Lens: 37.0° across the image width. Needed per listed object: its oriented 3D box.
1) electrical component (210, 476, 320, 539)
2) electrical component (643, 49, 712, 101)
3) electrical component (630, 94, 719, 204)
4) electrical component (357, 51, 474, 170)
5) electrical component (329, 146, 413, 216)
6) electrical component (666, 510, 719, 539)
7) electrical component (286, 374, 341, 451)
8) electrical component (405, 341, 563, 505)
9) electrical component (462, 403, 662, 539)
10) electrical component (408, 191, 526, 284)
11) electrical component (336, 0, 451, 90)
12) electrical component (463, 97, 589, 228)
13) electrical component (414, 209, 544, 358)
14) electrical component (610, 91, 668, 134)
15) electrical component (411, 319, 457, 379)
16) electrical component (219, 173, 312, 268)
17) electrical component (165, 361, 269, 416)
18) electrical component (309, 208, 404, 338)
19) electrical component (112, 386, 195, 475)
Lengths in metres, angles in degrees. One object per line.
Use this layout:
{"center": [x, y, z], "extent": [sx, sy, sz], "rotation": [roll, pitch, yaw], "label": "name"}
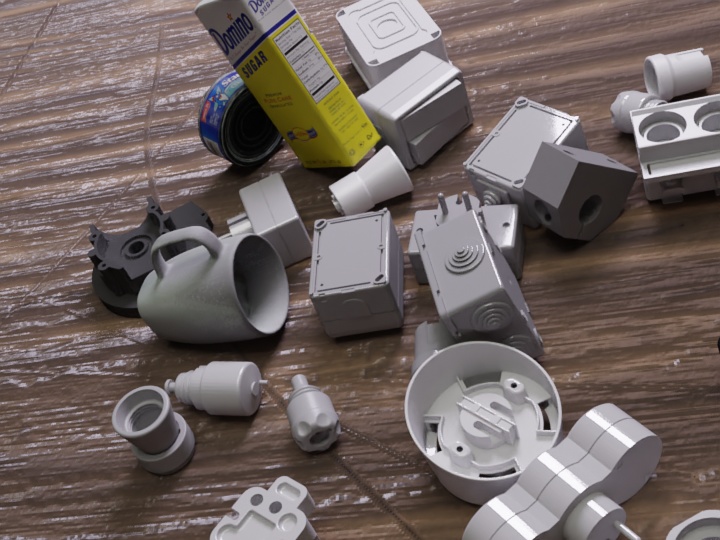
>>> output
{"center": [-0.057, 0.181, 0.693], "extent": [0.058, 0.057, 0.078], "rotation": [22, 59, 35], "label": "electrical component"}
{"center": [0.268, -0.165, 0.906], "extent": [0.046, 0.040, 0.040], "rotation": [-13, 45, 0], "label": "electrical component"}
{"center": [0.275, -0.096, 0.820], "extent": [0.121, 0.063, 0.078], "rotation": [-9, 46, 13], "label": "electrical component"}
{"center": [0.057, -0.143, 0.950], "extent": [0.096, 0.061, 0.061], "rotation": [-38, 47, -16], "label": "electrical component"}
{"center": [0.007, -0.071, 0.917], "extent": [0.065, 0.044, 0.044], "rotation": [-31, 45, -2], "label": "electrical component"}
{"center": [0.253, 0.167, 0.585], "extent": [0.186, 0.060, 0.105], "rotation": [-28, 45, -6], "label": "electrical component"}
{"center": [-0.037, 0.100, 0.778], "extent": [0.035, 0.035, 0.061], "rotation": [-24, 42, -2], "label": "electrical component"}
{"center": [0.084, 0.102, 0.708], "extent": [0.099, 0.064, 0.099], "rotation": [-11, 45, 11], "label": "electrical component"}
{"center": [0.135, 0.149, 0.653], "extent": [0.138, 0.052, 0.074], "rotation": [-38, 47, -16], "label": "electrical component"}
{"center": [0.079, -0.032, 0.827], "extent": [0.083, 0.075, 0.047], "rotation": [-3, 48, 18], "label": "electrical component"}
{"center": [0.033, -0.212, 1.027], "extent": [0.078, 0.057, 0.113], "rotation": [-25, 45, -2], "label": "electrical component"}
{"center": [0.133, -0.080, 0.867], "extent": [0.062, 0.061, 0.096], "rotation": [29, 71, 38], "label": "electrical component"}
{"center": [0.086, 0.017, 0.764], "extent": [0.048, 0.099, 0.099], "rotation": [-26, 44, 12], "label": "electrical component"}
{"center": [0.237, -0.127, 0.878], "extent": [0.035, 0.035, 0.061], "rotation": [-43, 35, -20], "label": "electrical component"}
{"center": [0.057, 0.063, 0.774], "extent": [0.040, 0.040, 0.046], "rotation": [-11, 40, 11], "label": "electrical component"}
{"center": [-0.088, -0.033, 0.913], "extent": [0.077, 0.047, 0.065], "rotation": [-25, 45, -1], "label": "electrical component"}
{"center": [-0.110, 0.089, 0.812], "extent": [0.078, 0.040, 0.040], "rotation": [-1, 48, 21], "label": "electrical component"}
{"center": [0.000, 0.000, 0.838], "extent": [0.062, 0.061, 0.096], "rotation": [-10, 46, 13], "label": "electrical component"}
{"center": [-0.150, 0.118, 0.789], "extent": [0.045, 0.055, 0.045], "rotation": [-11, 46, 11], "label": "electrical component"}
